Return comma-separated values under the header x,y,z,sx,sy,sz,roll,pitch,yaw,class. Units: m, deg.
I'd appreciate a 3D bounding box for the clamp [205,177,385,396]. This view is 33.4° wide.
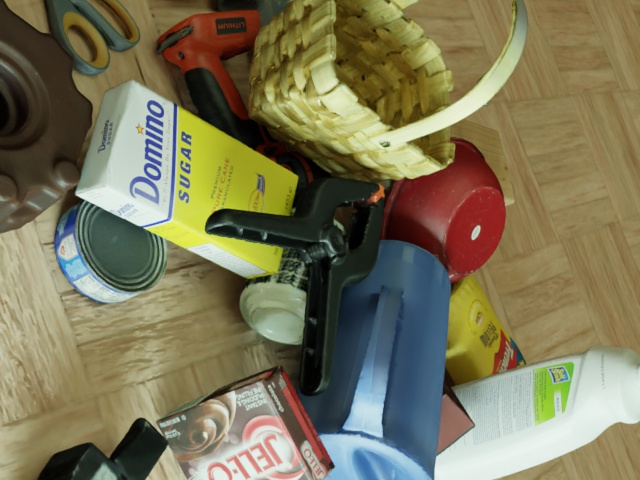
x,y,z,sx,sy,sz,roll,pitch,yaw,class
-0.006,0.001,0.870,0.164,0.036,0.209,57,40,-20,clamp

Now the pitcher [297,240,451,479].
x,y,z,sx,sy,sz,roll,pitch,yaw,class
0.050,0.110,0.929,0.145,0.149,0.242,43,40,-26,pitcher

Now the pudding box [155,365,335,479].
x,y,z,sx,sy,sz,roll,pitch,yaw,class
-0.056,0.153,0.801,0.039,0.114,0.090,-32,96,-55,pudding box

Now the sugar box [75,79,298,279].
x,y,z,sx,sy,sz,roll,pitch,yaw,class
-0.099,-0.044,0.842,0.176,0.048,0.093,29,62,-40,sugar box

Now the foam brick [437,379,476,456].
x,y,z,sx,sy,sz,roll,pitch,yaw,class
0.101,0.156,1.006,0.053,0.051,0.078,47,6,-26,foam brick

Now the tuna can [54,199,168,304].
x,y,z,sx,sy,sz,roll,pitch,yaw,class
-0.161,0.005,0.822,0.086,0.034,0.086,25,53,-40,tuna can

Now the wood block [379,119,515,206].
x,y,z,sx,sy,sz,roll,pitch,yaw,class
0.106,-0.081,1.132,0.205,0.091,0.090,9,64,-46,wood block

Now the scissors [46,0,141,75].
x,y,z,sx,sy,sz,roll,pitch,yaw,class
-0.231,-0.209,0.868,0.201,0.016,0.096,35,47,-33,scissors

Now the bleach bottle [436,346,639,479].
x,y,z,sx,sy,sz,roll,pitch,yaw,class
0.208,0.163,0.991,0.068,0.251,0.102,29,51,-37,bleach bottle

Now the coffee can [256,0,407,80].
x,y,z,sx,sy,sz,roll,pitch,yaw,class
0.006,-0.220,1.080,0.140,0.103,0.103,12,62,-46,coffee can

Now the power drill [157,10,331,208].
x,y,z,sx,sy,sz,roll,pitch,yaw,class
-0.061,-0.116,0.983,0.184,0.057,0.187,-18,85,-52,power drill

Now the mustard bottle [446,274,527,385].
x,y,z,sx,sy,sz,roll,pitch,yaw,class
0.176,0.132,1.127,0.191,0.058,0.096,56,41,-12,mustard bottle

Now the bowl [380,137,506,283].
x,y,z,sx,sy,sz,roll,pitch,yaw,class
0.134,-0.017,1.058,0.161,0.055,0.162,-21,123,-36,bowl
